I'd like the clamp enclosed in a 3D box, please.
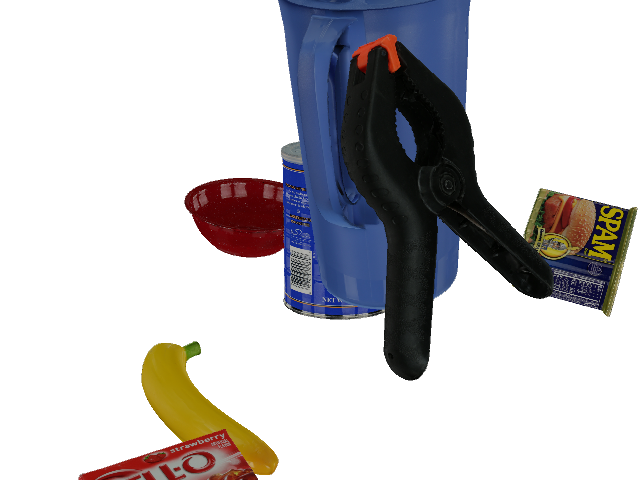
[{"bbox_3d":[0.050,-0.017,0.550,0.120,0.171,0.039,-37,12,-39],"label":"clamp"}]

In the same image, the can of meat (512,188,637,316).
[{"bbox_3d":[0.215,0.007,0.902,0.084,0.057,0.102,15,45,15],"label":"can of meat"}]

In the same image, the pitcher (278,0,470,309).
[{"bbox_3d":[0.040,-0.071,0.771,0.149,0.243,0.145,-14,29,-17],"label":"pitcher"}]

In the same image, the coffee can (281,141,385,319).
[{"bbox_3d":[0.017,-0.013,0.942,0.103,0.140,0.103,0,15,0],"label":"coffee can"}]

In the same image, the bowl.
[{"bbox_3d":[-0.088,-0.023,1.321,0.162,0.055,0.162,4,25,-2],"label":"bowl"}]

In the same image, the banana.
[{"bbox_3d":[-0.099,0.126,0.843,0.069,0.037,0.198,-9,28,-22],"label":"banana"}]

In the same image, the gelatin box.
[{"bbox_3d":[-0.079,0.143,0.577,0.089,0.030,0.073,-14,27,-21],"label":"gelatin box"}]
